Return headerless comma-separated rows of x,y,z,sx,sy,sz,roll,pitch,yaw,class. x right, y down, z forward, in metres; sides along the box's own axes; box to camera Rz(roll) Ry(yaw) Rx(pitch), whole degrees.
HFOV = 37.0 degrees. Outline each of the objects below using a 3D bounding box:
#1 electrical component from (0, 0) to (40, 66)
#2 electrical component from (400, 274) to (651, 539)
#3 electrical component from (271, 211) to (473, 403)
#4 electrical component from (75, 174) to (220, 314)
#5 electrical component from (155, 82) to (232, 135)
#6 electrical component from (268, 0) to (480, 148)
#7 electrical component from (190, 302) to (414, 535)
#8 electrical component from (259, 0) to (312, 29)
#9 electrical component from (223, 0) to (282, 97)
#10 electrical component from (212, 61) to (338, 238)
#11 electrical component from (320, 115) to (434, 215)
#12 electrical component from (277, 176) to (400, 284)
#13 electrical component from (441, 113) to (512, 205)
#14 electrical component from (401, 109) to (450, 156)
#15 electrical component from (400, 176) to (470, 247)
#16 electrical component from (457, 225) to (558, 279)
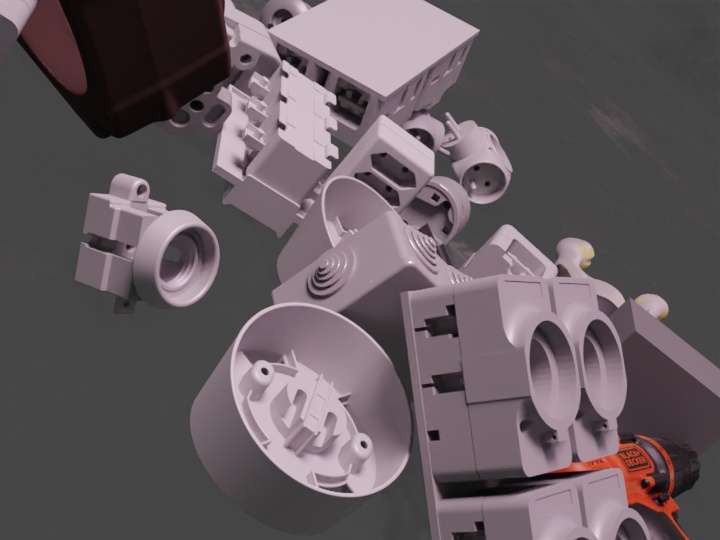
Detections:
-0.245,-0.122,0.450,0.186,0.105,0.060,31,27,-21,electrical component
0.085,0.098,0.516,0.105,0.060,0.186,3,78,-54,electrical component
0.011,0.026,0.577,0.100,0.100,0.048,42,21,-39,electrical component
-0.102,-0.009,0.518,0.055,0.066,0.048,17,9,34,electrical component
-0.121,-0.130,0.699,0.078,0.058,0.057,28,31,-27,electrical component
0.008,-0.170,0.881,0.105,0.060,0.186,31,37,12,electrical component
-0.027,0.070,0.503,0.099,0.064,0.099,33,27,-19,electrical component
-0.056,-0.214,0.943,0.048,0.048,0.062,46,19,8,electrical component
-0.109,-0.162,0.771,0.095,0.053,0.059,20,33,-38,electrical component
-0.052,-0.085,0.718,0.079,0.063,0.121,32,27,-21,electrical component
0.008,-0.065,0.749,0.047,0.083,0.075,35,26,-15,electrical component
0.000,0.000,0.654,0.099,0.064,0.099,33,26,-19,electrical component
0.101,-0.110,0.986,0.079,0.044,0.077,51,20,-25,electrical component
0.047,-0.121,0.941,0.079,0.043,0.077,23,31,-34,electrical component
0.054,-0.044,0.817,0.055,0.055,0.047,45,22,7,electrical component
0.082,0.020,0.709,0.050,0.089,0.055,42,25,1,electrical component
